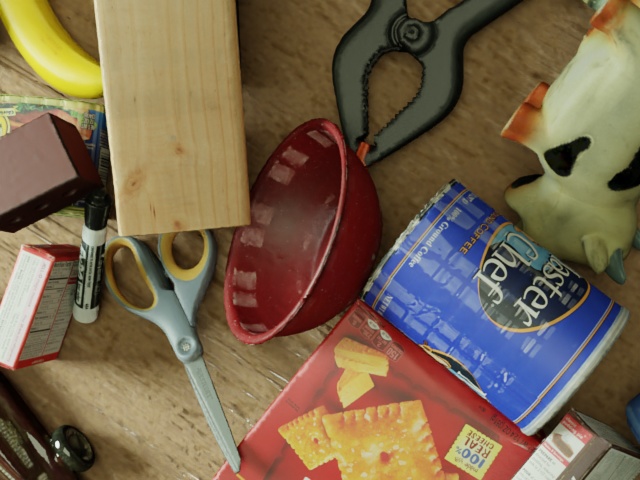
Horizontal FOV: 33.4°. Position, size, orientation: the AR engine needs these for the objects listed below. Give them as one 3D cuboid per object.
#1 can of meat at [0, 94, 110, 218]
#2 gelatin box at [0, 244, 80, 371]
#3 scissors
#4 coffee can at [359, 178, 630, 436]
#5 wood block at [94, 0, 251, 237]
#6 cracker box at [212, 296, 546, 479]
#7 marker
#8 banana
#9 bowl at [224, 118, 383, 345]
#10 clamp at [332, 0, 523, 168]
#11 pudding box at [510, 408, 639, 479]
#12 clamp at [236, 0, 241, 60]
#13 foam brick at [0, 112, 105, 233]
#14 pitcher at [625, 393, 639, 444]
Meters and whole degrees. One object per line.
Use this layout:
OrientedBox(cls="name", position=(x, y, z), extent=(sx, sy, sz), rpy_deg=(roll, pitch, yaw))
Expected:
OrientedBox(cls="can of meat", position=(-0.206, -0.061, 0.792), extent=(0.102, 0.057, 0.084), rpy_deg=(6, 88, 8))
OrientedBox(cls="gelatin box", position=(-0.207, 0.047, 0.783), extent=(0.030, 0.073, 0.089), rpy_deg=(20, 93, 9))
OrientedBox(cls="scissors", position=(-0.083, 0.060, 0.765), extent=(0.096, 0.016, 0.202), rpy_deg=(-42, 66, -2))
OrientedBox(cls="coffee can", position=(0.111, 0.042, 0.690), extent=(0.140, 0.102, 0.103), rpy_deg=(39, 96, 9))
OrientedBox(cls="wood block", position=(-0.100, -0.115, 0.722), extent=(0.090, 0.091, 0.206), rpy_deg=(-5, 106, -7))
OrientedBox(cls="cracker box", position=(0.028, 0.168, 0.746), extent=(0.164, 0.072, 0.214), rpy_deg=(39, 97, 8))
OrientedBox(cls="marker", position=(-0.165, 0.012, 0.770), extent=(0.020, 0.020, 0.121), rpy_deg=(23, 130, 8))
OrientedBox(cls="banana", position=(-0.208, -0.175, 0.801), extent=(0.070, 0.037, 0.198), rpy_deg=(-37, 83, 11))
OrientedBox(cls="bowl", position=(-0.005, 0.001, 0.730), extent=(0.055, 0.162, 0.162), rpy_deg=(20, 94, -25))
OrientedBox(cls="clamp", position=(0.077, -0.146, 0.755), extent=(0.164, 0.036, 0.210), rpy_deg=(17, 94, 9))
OrientedBox(cls="pudding box", position=(0.165, 0.162, 0.704), extent=(0.039, 0.113, 0.090), rpy_deg=(41, 96, 31))
OrientedBox(cls="clamp", position=(-0.076, -0.200, 0.780), extent=(0.120, 0.039, 0.171), rpy_deg=(36, 102, 1))
OrientedBox(cls="foam brick", position=(-0.200, -0.045, 0.734), extent=(0.078, 0.053, 0.051), rpy_deg=(-26, 83, 5))
OrientedBox(cls="pitcher", position=(0.315, 0.076, 0.669), extent=(0.243, 0.145, 0.149), rpy_deg=(-37, 72, 10))
